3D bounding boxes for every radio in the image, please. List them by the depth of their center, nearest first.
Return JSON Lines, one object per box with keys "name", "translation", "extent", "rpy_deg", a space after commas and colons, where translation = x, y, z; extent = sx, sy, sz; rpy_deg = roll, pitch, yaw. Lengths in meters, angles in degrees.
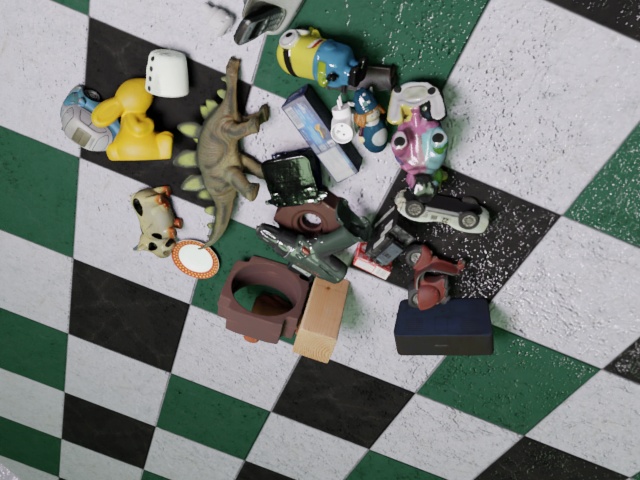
{"name": "radio", "translation": [0.301, 0.210, 1.311], "extent": [0.230, 0.131, 0.073], "rpy_deg": [-2, 126, 15]}

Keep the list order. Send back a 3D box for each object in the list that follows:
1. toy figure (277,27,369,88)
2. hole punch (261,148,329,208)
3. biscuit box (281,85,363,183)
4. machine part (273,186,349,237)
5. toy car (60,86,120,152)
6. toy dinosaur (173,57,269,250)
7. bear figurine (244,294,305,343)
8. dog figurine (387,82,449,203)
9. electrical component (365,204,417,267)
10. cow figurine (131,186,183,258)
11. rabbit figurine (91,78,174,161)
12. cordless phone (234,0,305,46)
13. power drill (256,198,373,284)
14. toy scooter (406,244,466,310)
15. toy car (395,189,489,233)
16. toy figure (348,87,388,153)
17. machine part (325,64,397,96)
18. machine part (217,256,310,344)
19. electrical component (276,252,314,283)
{"name": "toy figure", "translation": [-0.001, -0.326, 0.982], "extent": [0.180, 0.082, 0.089], "rpy_deg": [29, 123, 19]}
{"name": "hole punch", "translation": [-0.054, -0.137, 1.153], "extent": [0.142, 0.092, 0.115], "rpy_deg": [-8, 116, 13]}
{"name": "biscuit box", "translation": [0.007, -0.217, 1.104], "extent": [0.059, 0.063, 0.202], "rpy_deg": [-25, 117, 29]}
{"name": "machine part", "translation": [-0.019, -0.046, 1.245], "extent": [0.179, 0.056, 0.179], "rpy_deg": [7, 129, 9]}
{"name": "toy car", "translation": [-0.507, -0.248, 1.183], "extent": [0.161, 0.103, 0.109], "rpy_deg": [42, 126, -16]}
{"name": "toy dinosaur", "translation": [-0.214, -0.161, 1.180], "extent": [0.199, 0.105, 0.470], "rpy_deg": [14, 120, 13]}
{"name": "bear figurine", "translation": [-0.088, 0.215, 1.425], "extent": [0.196, 0.120, 0.131], "rpy_deg": [16, 132, -6]}
{"name": "dog figurine", "translation": [0.202, -0.183, 1.064], "extent": [0.109, 0.191, 0.219], "rpy_deg": [-6, 159, 14]}
{"name": "electrical component", "translation": [0.157, -0.008, 1.180], "extent": [0.058, 0.134, 0.115], "rpy_deg": [33, 129, -11]}
{"name": "cow figurine", "translation": [-0.412, -0.036, 1.330], "extent": [0.127, 0.085, 0.194], "rpy_deg": [-1, 126, 12]}
{"name": "rabbit figurine", "translation": [-0.399, -0.256, 1.141], "extent": [0.162, 0.122, 0.173], "rpy_deg": [-1, 106, -22]}
{"name": "cordless phone", "translation": [-0.089, -0.407, 0.907], "extent": [0.089, 0.184, 0.146], "rpy_deg": [35, 127, -8]}
{"name": "power drill", "translation": [-0.002, -0.004, 1.187], "extent": [0.232, 0.086, 0.207], "rpy_deg": [38, 124, -20]}
{"name": "toy scooter", "translation": [0.273, 0.089, 1.266], "extent": [0.135, 0.075, 0.183], "rpy_deg": [0, 122, 12]}
{"name": "toy car", "translation": [0.260, -0.065, 1.149], "extent": [0.202, 0.073, 0.056], "rpy_deg": [12, 128, 4]}
{"name": "toy figure", "translation": [0.100, -0.233, 1.046], "extent": [0.058, 0.064, 0.154], "rpy_deg": [18, 158, 25]}
{"name": "machine part", "translation": [0.078, -0.315, 1.029], "extent": [0.139, 0.039, 0.084], "rpy_deg": [11, 123, 8]}
{"name": "machine part", "translation": [-0.138, 0.146, 1.326], "extent": [0.202, 0.201, 0.087], "rpy_deg": [16, 131, 1]}
{"name": "electrical component", "translation": [-0.049, 0.046, 1.326], "extent": [0.119, 0.048, 0.075], "rpy_deg": [31, 127, -10]}
